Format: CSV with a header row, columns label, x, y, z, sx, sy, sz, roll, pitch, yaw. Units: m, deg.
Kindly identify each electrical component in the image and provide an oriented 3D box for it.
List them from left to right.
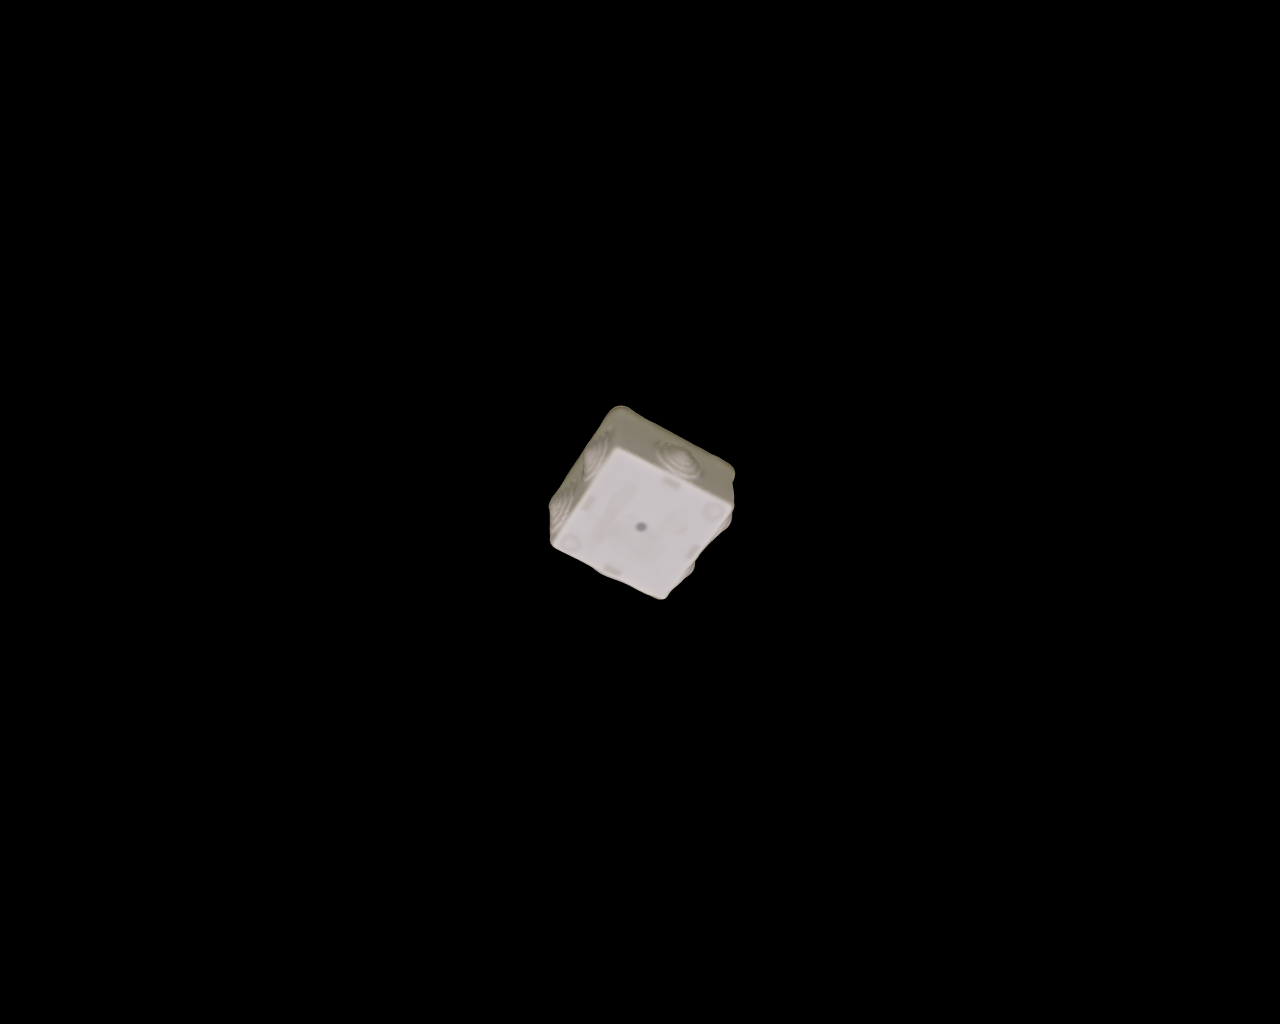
label,x,y,z,sx,sy,sz,roll,pitch,yaw
electrical component,0.001,-0.003,0.650,0.100,0.099,0.048,28,28,-16
